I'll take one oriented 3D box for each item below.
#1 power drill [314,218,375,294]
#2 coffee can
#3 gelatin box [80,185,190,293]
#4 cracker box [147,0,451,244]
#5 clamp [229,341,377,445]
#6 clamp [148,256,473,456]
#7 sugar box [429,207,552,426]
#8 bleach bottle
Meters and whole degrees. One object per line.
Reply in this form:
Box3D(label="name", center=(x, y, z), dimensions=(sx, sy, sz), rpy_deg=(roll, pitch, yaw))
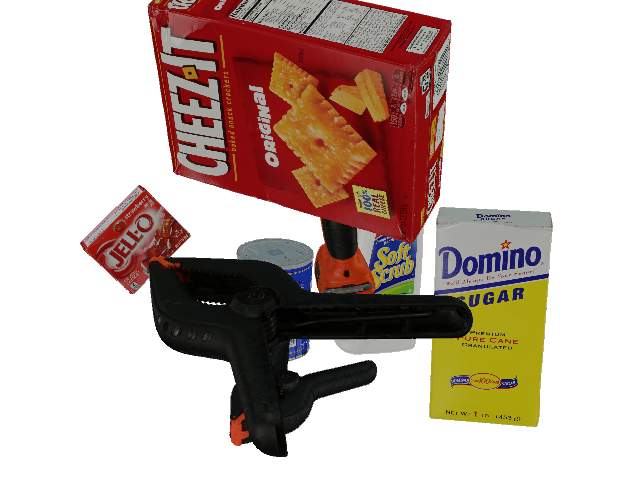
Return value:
Box3D(label="power drill", center=(0.010, -0.048, 1.063), dimensions=(0.057, 0.187, 0.184), rpy_deg=(-9, 21, -1))
Box3D(label="coffee can", center=(-0.063, 0.080, 1.442), dimensions=(0.103, 0.140, 0.103), rpy_deg=(2, 20, -1))
Box3D(label="gelatin box", center=(-0.192, -0.001, 1.109), dimensions=(0.073, 0.089, 0.030), rpy_deg=(47, -6, -28))
Box3D(label="cracker box", center=(-0.016, -0.101, 0.802), dimensions=(0.214, 0.164, 0.072), rpy_deg=(16, 46, 18))
Box3D(label="clamp", center=(-0.039, 0.140, 1.061), dimensions=(0.120, 0.039, 0.171), rpy_deg=(23, 35, 37))
Box3D(label="clamp", center=(-0.025, 0.047, 0.643), dimensions=(0.164, 0.036, 0.210), rpy_deg=(-22, 30, -33))
Box3D(label="sugar box", center=(0.139, 0.063, 0.878), dimensions=(0.093, 0.176, 0.048), rpy_deg=(2, 21, 10))
Box3D(label="bleach bottle", center=(0.073, 0.009, 1.291), dimensions=(0.102, 0.251, 0.068), rpy_deg=(-3, 16, -17))
